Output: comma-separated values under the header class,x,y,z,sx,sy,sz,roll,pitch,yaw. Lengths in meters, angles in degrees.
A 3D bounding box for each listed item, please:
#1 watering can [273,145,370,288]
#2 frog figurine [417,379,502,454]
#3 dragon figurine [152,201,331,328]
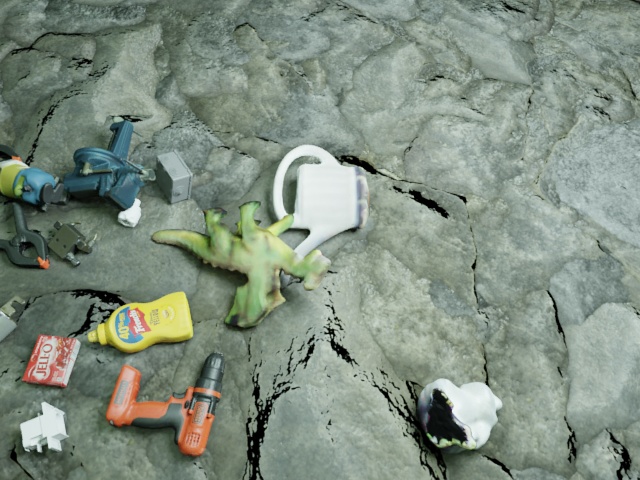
class,x,y,z,sx,sy,sz,roll,pitch,yaw
watering can,0.004,-0.059,1.176,0.224,0.102,0.353,1,70,-3
frog figurine,0.264,0.322,0.975,0.139,0.121,0.160,41,27,27
dragon figurine,-0.169,0.058,1.068,0.409,0.121,0.247,-12,70,17
